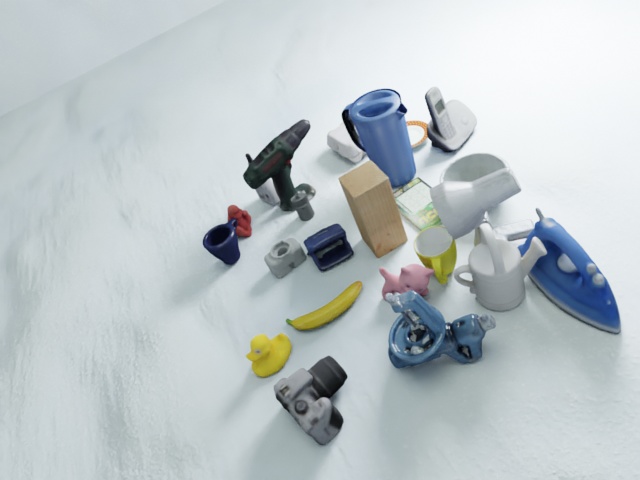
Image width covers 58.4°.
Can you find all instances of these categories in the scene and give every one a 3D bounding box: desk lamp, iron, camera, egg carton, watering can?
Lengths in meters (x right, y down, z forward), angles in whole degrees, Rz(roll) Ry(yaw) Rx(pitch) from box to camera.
[{"bbox_3d":[0.349,-0.052,1.208,0.203,0.214,0.118,-15,44,11],"label":"desk lamp"},{"bbox_3d":[0.486,0.050,1.097,0.118,0.142,0.257,-27,43,-2],"label":"iron"},{"bbox_3d":[-0.006,0.296,1.118,0.137,0.101,0.142,-40,45,-15],"label":"camera"},{"bbox_3d":[0.088,-0.289,1.669,0.107,0.070,0.149,-38,44,-13],"label":"egg carton"},{"bbox_3d":[0.352,0.042,1.130,0.173,0.194,0.100,-31,43,-5],"label":"watering can"}]

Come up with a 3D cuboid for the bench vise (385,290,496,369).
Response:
[{"bbox_3d":[0.210,0.149,1.072,0.207,0.220,0.121,-25,43,0],"label":"bench vise"}]

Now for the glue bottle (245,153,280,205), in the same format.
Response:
[{"bbox_3d":[-0.168,-0.175,1.601,0.077,0.173,0.037,26,63,40],"label":"glue bottle"}]

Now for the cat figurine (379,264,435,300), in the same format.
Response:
[{"bbox_3d":[0.183,0.086,1.222,0.127,0.118,0.067,12,55,34],"label":"cat figurine"}]

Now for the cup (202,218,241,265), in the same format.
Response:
[{"bbox_3d":[-0.243,0.009,1.515,0.091,0.095,0.118,11,54,33],"label":"cup"}]

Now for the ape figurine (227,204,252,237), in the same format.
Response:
[{"bbox_3d":[-0.227,-0.058,1.576,0.075,0.092,0.078,14,56,35],"label":"ape figurine"}]

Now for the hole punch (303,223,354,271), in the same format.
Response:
[{"bbox_3d":[0.013,0.005,1.401,0.108,0.091,0.101,-28,43,-3],"label":"hole punch"}]

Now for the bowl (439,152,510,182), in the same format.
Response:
[{"bbox_3d":[0.375,-0.130,1.375,0.167,0.075,0.167,-13,44,13],"label":"bowl"}]

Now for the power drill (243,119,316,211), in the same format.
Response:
[{"bbox_3d":[-0.090,-0.190,1.553,0.230,0.209,0.075,-38,44,-13],"label":"power drill"}]

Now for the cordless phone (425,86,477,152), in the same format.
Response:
[{"bbox_3d":[0.339,-0.342,1.517,0.093,0.185,0.148,19,59,38],"label":"cordless phone"}]

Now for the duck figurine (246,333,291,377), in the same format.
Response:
[{"bbox_3d":[-0.116,0.235,1.240,0.105,0.086,0.077,-43,45,-18],"label":"duck figurine"}]
